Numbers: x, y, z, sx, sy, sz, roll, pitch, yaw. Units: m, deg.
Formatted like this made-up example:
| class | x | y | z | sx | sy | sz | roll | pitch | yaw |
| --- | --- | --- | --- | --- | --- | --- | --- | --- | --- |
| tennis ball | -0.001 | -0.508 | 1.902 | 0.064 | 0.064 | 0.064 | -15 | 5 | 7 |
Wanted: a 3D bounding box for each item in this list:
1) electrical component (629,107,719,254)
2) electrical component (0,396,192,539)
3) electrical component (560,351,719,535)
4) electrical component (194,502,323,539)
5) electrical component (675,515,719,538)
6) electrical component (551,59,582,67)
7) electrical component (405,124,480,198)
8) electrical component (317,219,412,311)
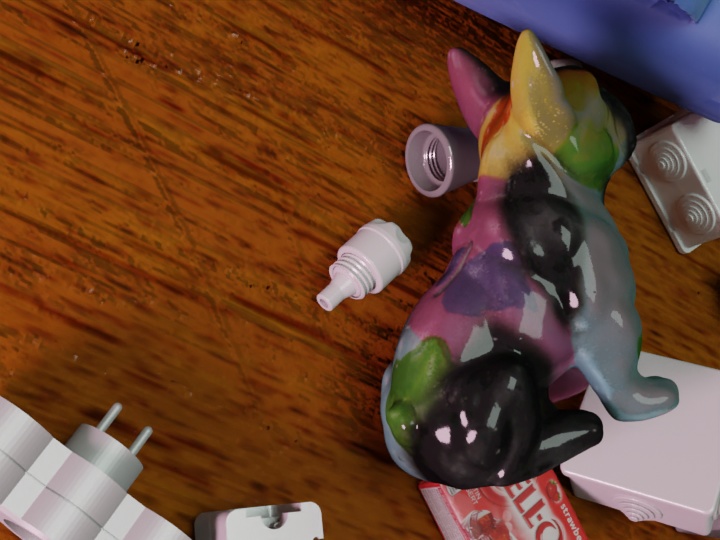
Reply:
| class | x | y | z | sx | sy | sz | roll | pitch | yaw |
| --- | --- | --- | --- | --- | --- | --- | --- | --- | --- |
| electrical component | 0.245 | -0.072 | 0.746 | 0.100 | 0.048 | 0.099 | -29 | 91 | -30 |
| electrical component | -0.128 | 0.098 | 0.506 | 0.138 | 0.052 | 0.073 | 41 | 62 | -12 |
| electrical component | 0.177 | 0.101 | 0.642 | 0.099 | 0.100 | 0.048 | -65 | 152 | -24 |
| electrical component | -0.049 | 0.162 | 0.528 | 0.050 | 0.056 | 0.089 | 0 | 77 | -27 |
| electrical component | 0.214 | 0.122 | 0.681 | 0.076 | 0.047 | 0.083 | 13 | 71 | -18 |
| electrical component | 0.130 | -0.100 | 0.698 | 0.040 | 0.040 | 0.078 | -4 | 79 | -28 |
| electrical component | 0.066 | -0.071 | 0.658 | 0.065 | 0.044 | 0.044 | -13 | 83 | -34 |
| electrical component | 0.000 | 0.000 | 0.608 | 0.061 | 0.035 | 0.035 | -43 | 98 | -27 |
